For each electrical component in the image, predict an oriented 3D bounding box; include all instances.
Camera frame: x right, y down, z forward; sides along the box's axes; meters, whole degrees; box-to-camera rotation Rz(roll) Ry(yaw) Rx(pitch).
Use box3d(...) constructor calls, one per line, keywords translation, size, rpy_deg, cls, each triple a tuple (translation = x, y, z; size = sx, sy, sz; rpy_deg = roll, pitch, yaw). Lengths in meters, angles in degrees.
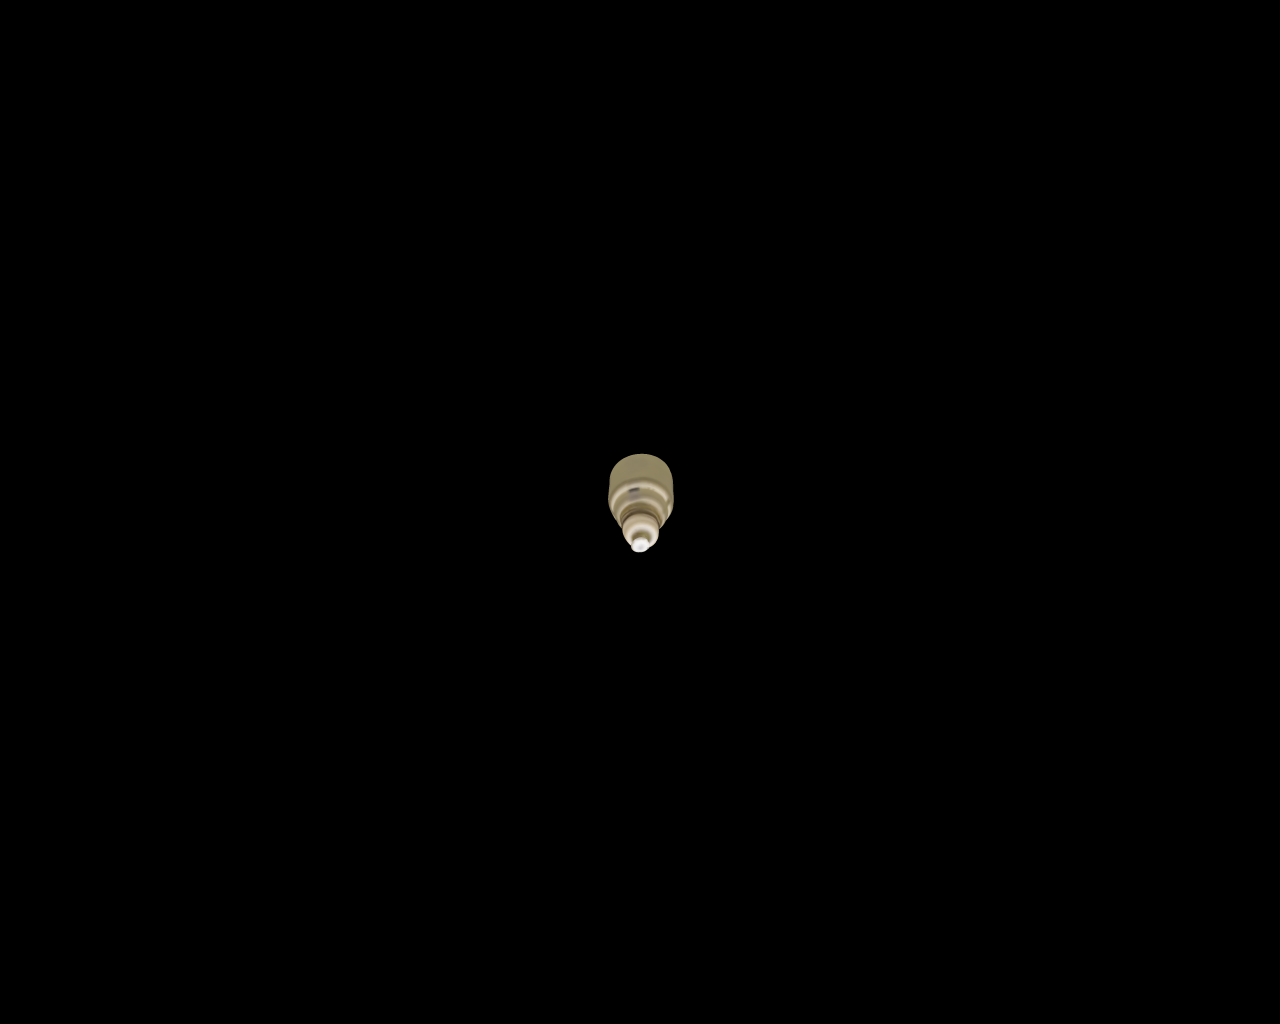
box3d(translation=(0.001, -0.003, 0.650), size=(0.040, 0.040, 0.078), rpy_deg=(0, 37, 0), cls="electrical component")
